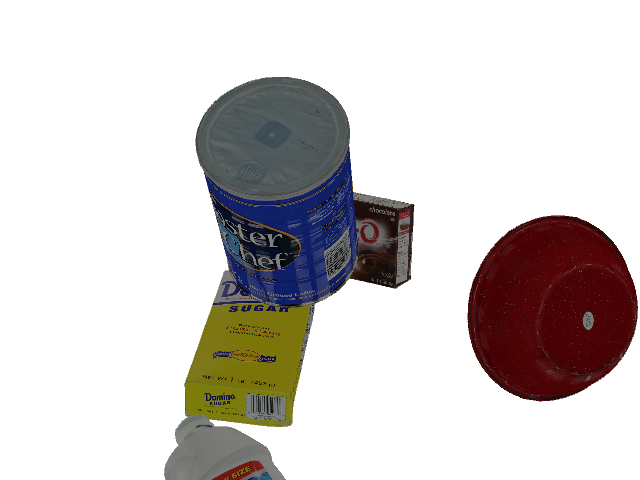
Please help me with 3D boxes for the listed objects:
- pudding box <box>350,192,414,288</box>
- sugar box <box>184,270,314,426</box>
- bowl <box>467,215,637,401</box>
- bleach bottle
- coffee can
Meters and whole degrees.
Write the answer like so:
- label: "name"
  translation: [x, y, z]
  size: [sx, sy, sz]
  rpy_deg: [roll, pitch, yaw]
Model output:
- label: "pudding box"
  translation: [0.046, -0.004, 1.171]
  size: [0.114, 0.090, 0.039]
  rpy_deg: [11, 20, 32]
- label: "sugar box"
  translation: [-0.059, 0.092, 0.968]
  size: [0.093, 0.048, 0.176]
  rpy_deg: [6, 34, 3]
- label: "bowl"
  translation: [0.207, 0.062, 0.889]
  size: [0.162, 0.162, 0.055]
  rpy_deg: [0, 7, -19]
- label: "bleach bottle"
  translation: [-0.054, 0.207, 0.720]
  size: [0.102, 0.068, 0.251]
  rpy_deg: [-16, 34, -19]
- label: "coffee can"
  translation: [-0.026, -0.031, 0.759]
  size: [0.103, 0.103, 0.140]
  rpy_deg: [0, -34, 6]
